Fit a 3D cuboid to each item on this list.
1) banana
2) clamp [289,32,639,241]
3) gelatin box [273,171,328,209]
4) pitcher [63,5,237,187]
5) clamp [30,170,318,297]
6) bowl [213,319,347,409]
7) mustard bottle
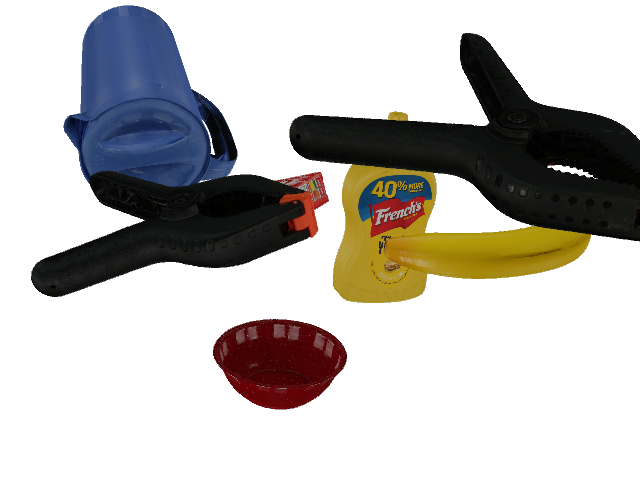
[{"bbox_3d":[0.146,0.004,0.831,0.197,0.037,0.070,-12,24,-30],"label":"banana"},{"bbox_3d":[0.097,-0.050,0.591,0.164,0.036,0.210,-26,43,-28],"label":"clamp"},{"bbox_3d":[-0.050,-0.029,0.887,0.089,0.030,0.073,-8,15,36],"label":"gelatin box"},{"bbox_3d":[-0.190,-0.154,1.167,0.145,0.149,0.243,-23,40,4],"label":"pitcher"},{"bbox_3d":[-0.091,-0.005,0.653,0.172,0.039,0.120,-1,41,22],"label":"clamp"},{"bbox_3d":[-0.050,0.157,1.295,0.162,0.055,0.162,3,25,-1],"label":"bowl"},{"bbox_3d":[0.068,-0.034,1.070,0.096,0.192,0.058,-2,21,-19],"label":"mustard bottle"}]
